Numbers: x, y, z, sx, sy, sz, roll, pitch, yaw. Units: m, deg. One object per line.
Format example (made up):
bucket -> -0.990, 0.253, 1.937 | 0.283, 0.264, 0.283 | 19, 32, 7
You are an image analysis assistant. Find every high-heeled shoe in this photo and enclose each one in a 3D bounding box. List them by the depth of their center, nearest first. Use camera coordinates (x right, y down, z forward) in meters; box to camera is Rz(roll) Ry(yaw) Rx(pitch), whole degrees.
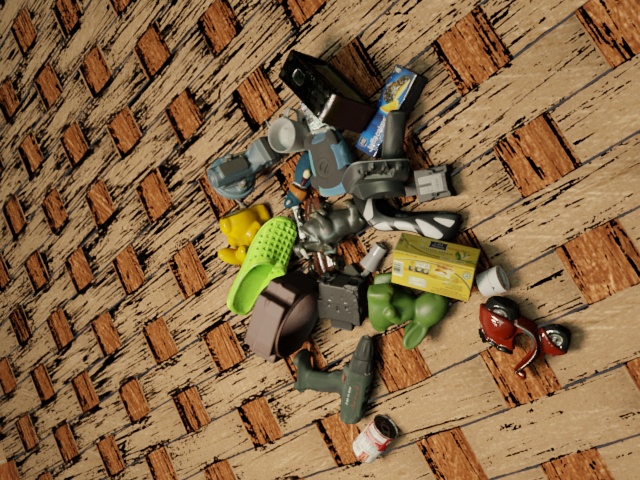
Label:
high-heeled shoe -> 0.185, -0.073, 1.184 | 0.249, 0.086, 0.145 | 46, 116, 14

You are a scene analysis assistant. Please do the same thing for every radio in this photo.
radio -> 0.011, -0.334, 1.201 | 0.230, 0.131, 0.073 | 53, 124, 37

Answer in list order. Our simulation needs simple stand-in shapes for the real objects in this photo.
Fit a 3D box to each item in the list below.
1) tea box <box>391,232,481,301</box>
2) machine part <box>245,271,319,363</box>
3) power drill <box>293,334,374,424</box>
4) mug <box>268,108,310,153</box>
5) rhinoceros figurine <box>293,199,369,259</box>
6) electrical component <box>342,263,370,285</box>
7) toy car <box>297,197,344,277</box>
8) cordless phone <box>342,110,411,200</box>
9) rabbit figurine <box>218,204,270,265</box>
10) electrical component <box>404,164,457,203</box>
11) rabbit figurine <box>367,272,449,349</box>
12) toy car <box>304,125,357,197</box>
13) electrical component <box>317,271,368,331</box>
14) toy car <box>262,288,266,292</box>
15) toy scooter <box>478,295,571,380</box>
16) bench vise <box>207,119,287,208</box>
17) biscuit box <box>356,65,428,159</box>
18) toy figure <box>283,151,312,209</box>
tea box -> 0.242, 0.055, 1.130 | 0.170, 0.068, 0.098 | 14, 132, 17
machine part -> -0.080, 0.186, 1.312 | 0.087, 0.201, 0.201 | 25, 108, 26
power drill -> 0.038, 0.326, 1.333 | 0.208, 0.086, 0.231 | 6, 101, 25
mug -> -0.064, -0.261, 1.306 | 0.081, 0.107, 0.109 | 2, 93, 32
rhinoceros figurine -> 0.021, -0.023, 1.265 | 0.190, 0.073, 0.112 | -27, 97, 6
electrical component -> 0.083, 0.087, 1.300 | 0.063, 0.021, 0.094 | 52, 126, 17
toy car -> -0.003, -0.004, 1.330 | 0.089, 0.053, 0.202 | -13, 90, 36
cordless phone -> 0.126, -0.184, 1.150 | 0.089, 0.146, 0.184 | -135, 43, -60
rabbit figurine -> -0.189, 0.008, 1.409 | 0.122, 0.162, 0.173 | -11, 107, 21
electrical component -> 0.232, -0.119, 1.167 | 0.119, 0.047, 0.074 | -5, 92, 32
rabbit figurine -> 0.197, 0.158, 1.186 | 0.170, 0.121, 0.159 | 2, 101, 17
toy car -> 0.034, -0.187, 1.252 | 0.109, 0.103, 0.161 | -11, 100, 36
electrical component -> 0.055, 0.150, 1.287 | 0.115, 0.058, 0.134 | 7, 117, 29
toy car -> -0.154, 0.131, 1.440 | 0.202, 0.056, 0.073 | -13, 89, 33
toy scooter -> 0.395, 0.203, 1.085 | 0.184, 0.075, 0.135 | 27, 111, 23
bench vise -> -0.197, -0.176, 1.382 | 0.129, 0.224, 0.240 | 49, 153, 0
biscuit box -> 0.156, -0.278, 1.187 | 0.059, 0.063, 0.202 | 37, 114, 26
toy figure -> -0.046, -0.143, 1.333 | 0.058, 0.064, 0.154 | 28, 109, 12
